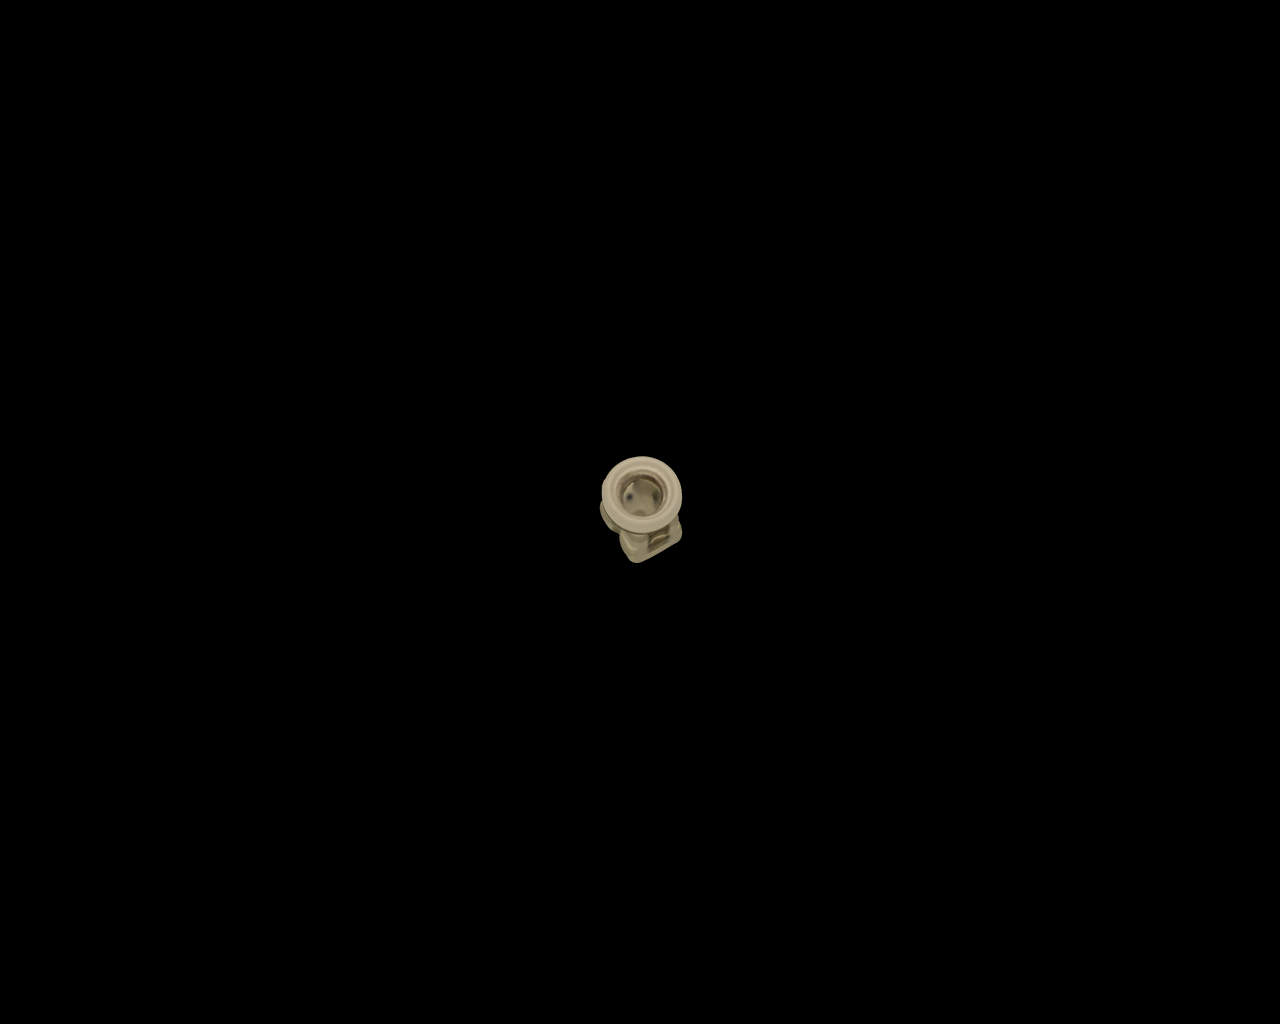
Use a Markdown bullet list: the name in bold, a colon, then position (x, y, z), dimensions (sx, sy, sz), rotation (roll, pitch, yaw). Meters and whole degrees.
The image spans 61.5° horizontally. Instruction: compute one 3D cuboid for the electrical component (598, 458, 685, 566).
- **electrical component**: position (0.001, -0.003, 0.650), dimensions (0.048, 0.066, 0.055), rotation (-30, -19, -12)
